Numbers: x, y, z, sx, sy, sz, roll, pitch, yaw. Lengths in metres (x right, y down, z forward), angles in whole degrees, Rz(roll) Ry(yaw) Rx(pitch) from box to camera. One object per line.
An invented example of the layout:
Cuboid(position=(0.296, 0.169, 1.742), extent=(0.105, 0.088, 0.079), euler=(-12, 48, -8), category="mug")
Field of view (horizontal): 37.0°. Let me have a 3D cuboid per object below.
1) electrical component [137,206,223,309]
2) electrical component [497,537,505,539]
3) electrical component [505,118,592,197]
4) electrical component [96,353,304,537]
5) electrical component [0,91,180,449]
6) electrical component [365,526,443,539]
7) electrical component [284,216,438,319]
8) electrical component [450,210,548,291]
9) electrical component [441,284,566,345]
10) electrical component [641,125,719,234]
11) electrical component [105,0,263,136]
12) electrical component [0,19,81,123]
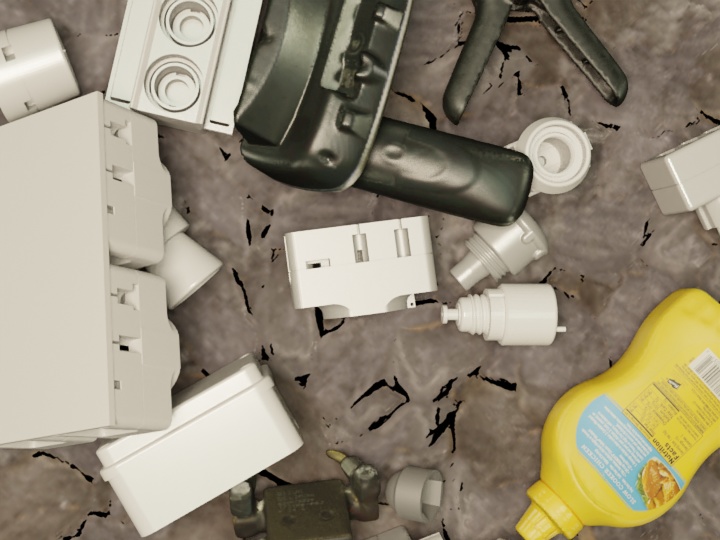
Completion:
Cuboid(position=(-0.120, -0.010, 0.675), extent=(0.045, 0.045, 0.055), euler=(-41, 92, -4), category="electrical component")
Cuboid(position=(0.109, 0.216, 0.671), extent=(0.095, 0.054, 0.059), euler=(36, 86, -36), category="electrical component")
Cuboid(position=(0.120, -0.072, 0.692), extent=(0.066, 0.055, 0.048), euler=(-23, 91, -5), category="electrical component")
Cuboid(position=(-0.098, 0.103, 0.659), extent=(0.113, 0.078, 0.057), euler=(-29, 94, -5), category="electrical component")
Cuboid(position=(-0.168, 0.005, 0.627), extent=(0.105, 0.060, 0.186), euler=(-13, 75, 28), category="electrical component")
Cuboid(position=(0.039, 0.189, 0.675), extent=(0.077, 0.066, 0.047), euler=(-20, 91, -4), category="electrical component")
Cuboid(position=(0.000, 0.000, 0.683), extent=(0.089, 0.050, 0.055), euler=(-7, 90, -5), category="electrical component")
Cuboid(position=(0.087, -0.013, 0.695), extent=(0.062, 0.048, 0.048), euler=(-41, 93, 4), category="electrical component")
Cuboid(position=(0.092, 0.029, 0.695), extent=(0.078, 0.040, 0.040), euler=(0, 89, -5), category="electrical component")
Cuboid(position=(0.236, -0.051, 0.706), extent=(0.066, 0.047, 0.076), euler=(-26, 92, -5), category="electrical component")
Cuboid(position=(-0.105, -0.150, 0.670), extent=(0.079, 0.063, 0.121), euler=(13, 88, -5), category="electrical component")
Cuboid(position=(-0.204, -0.124, 0.666), extent=(0.047, 0.055, 0.055), euler=(-21, 91, -9), category="electrical component")
